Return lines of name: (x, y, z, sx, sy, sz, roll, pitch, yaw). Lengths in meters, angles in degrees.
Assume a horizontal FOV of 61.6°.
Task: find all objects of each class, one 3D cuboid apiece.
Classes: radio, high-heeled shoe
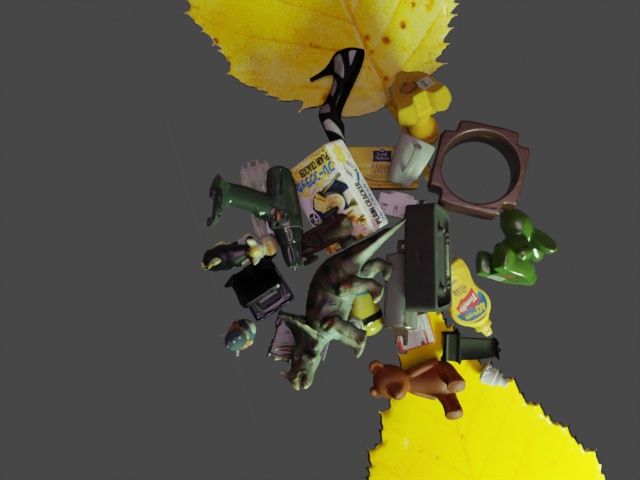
radio: (0.238, 0.041, 1.172, 0.073, 0.131, 0.229, -2, 83, 29)
high-heeled shoe: (0.065, -0.319, 1.228, 0.145, 0.086, 0.248, -21, 75, 13)

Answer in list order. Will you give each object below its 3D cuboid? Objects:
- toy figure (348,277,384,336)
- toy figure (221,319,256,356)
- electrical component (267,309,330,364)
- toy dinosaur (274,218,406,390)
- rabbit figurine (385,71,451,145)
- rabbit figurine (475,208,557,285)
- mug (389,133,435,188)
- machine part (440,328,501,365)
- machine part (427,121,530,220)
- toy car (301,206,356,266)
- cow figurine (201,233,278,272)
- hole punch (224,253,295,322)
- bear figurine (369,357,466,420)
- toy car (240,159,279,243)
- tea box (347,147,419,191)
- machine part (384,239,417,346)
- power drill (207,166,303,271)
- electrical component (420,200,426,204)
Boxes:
toy figure: (0.095, 0.132, 1.240, 0.089, 0.082, 0.180, -7, 87, 0)
toy figure: (-0.179, 0.210, 1.198, 0.064, 0.154, 0.057, 26, 92, 1)
electrical component: (-0.046, 0.232, 1.248, 0.134, 0.058, 0.114, 14, 91, 0)
toy dinosaur: (0.035, 0.120, 1.155, 0.192, 0.131, 0.404, 20, 86, 8)
rabbit figurine: (0.214, -0.287, 1.217, 0.122, 0.173, 0.163, -38, 46, -2)
rabbit figurine: (0.456, 0.009, 1.230, 0.159, 0.121, 0.170, 14, 75, -3)
mug: (0.195, -0.167, 1.165, 0.081, 0.110, 0.107, 21, 104, -7)
machine part: (0.355, 0.251, 1.263, 0.139, 0.039, 0.084, 3, 84, 1)
machine part: (0.358, -0.157, 1.225, 0.202, 0.087, 0.201, 15, 83, 7)
toy car: (-0.002, -0.004, 1.196, 0.053, 0.202, 0.089, -34, 95, -44)
cow figurine: (-0.183, 0.028, 1.204, 0.167, 0.098, 0.068, -15, 96, 24)
hole punch: (-0.133, 0.112, 1.238, 0.142, 0.092, 0.116, -35, 46, 2)
bear figurine: (0.214, 0.331, 1.217, 0.196, 0.132, 0.120, -3, 114, -7)
toy car: (-0.131, -0.088, 1.248, 0.074, 0.056, 0.201, -15, 90, -1)
tea box: (0.140, -0.164, 1.247, 0.170, 0.068, 0.098, -1, 91, 0)
machine part: (0.185, 0.118, 1.227, 0.079, 0.079, 0.243, 2, 78, -1)
power drill: (-0.133, -0.055, 1.151, 0.207, 0.086, 0.232, 5, 73, -20)
electrical component: (0.251, -0.046, 1.271, 0.063, 0.021, 0.094, 10, 89, -1)
